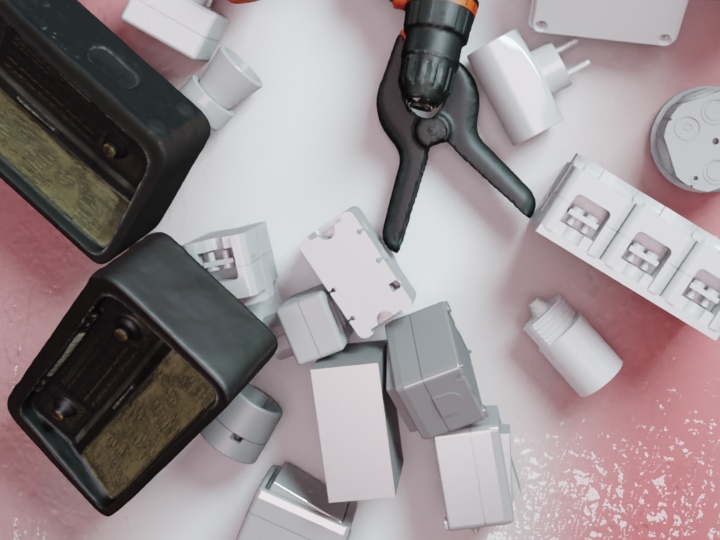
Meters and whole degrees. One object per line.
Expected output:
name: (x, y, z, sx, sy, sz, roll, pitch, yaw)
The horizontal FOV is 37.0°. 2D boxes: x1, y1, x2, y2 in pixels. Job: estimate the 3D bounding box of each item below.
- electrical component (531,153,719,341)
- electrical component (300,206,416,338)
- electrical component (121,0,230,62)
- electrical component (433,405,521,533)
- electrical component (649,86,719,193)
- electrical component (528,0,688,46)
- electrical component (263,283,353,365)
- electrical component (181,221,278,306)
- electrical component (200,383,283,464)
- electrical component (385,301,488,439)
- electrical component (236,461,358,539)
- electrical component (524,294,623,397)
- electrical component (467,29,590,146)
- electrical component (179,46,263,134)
electrical component: (0.209, -0.021, 0.798, 0.150, 0.089, 0.061, 32, 101, 1)
electrical component: (0.000, 0.000, 0.842, 0.050, 0.055, 0.089, -33, 94, 10)
electrical component: (-0.133, -0.210, 0.830, 0.066, 0.047, 0.076, 30, 101, 1)
electrical component: (0.094, 0.162, 0.853, 0.061, 0.061, 0.096, -9, 98, 8)
electrical component: (0.260, -0.096, 0.800, 0.080, 0.051, 0.080, 1, 99, 6)
electrical component: (0.181, -0.221, 0.761, 0.109, 0.056, 0.108, 8, 143, 6)
electrical component: (-0.052, 0.048, 0.851, 0.077, 0.065, 0.047, -21, 96, 9)
electrical component: (-0.099, -0.002, 0.836, 0.050, 0.089, 0.055, -11, 97, 8)
electrical component: (-0.096, 0.122, 0.874, 0.055, 0.055, 0.047, 33, 97, 1)
electrical component: (0.054, 0.074, 0.833, 0.061, 0.096, 0.061, -21, 125, 10)
electrical component: (-0.043, 0.205, 0.876, 0.096, 0.061, 0.061, 23, 101, 3)
electrical component: (0.162, 0.055, 0.839, 0.043, 0.043, 0.081, -41, 92, 11)
electrical component: (0.133, -0.146, 0.811, 0.079, 0.044, 0.077, -28, 95, 10)
electrical component: (-0.110, -0.140, 0.839, 0.055, 0.045, 0.045, -44, 92, 12)
